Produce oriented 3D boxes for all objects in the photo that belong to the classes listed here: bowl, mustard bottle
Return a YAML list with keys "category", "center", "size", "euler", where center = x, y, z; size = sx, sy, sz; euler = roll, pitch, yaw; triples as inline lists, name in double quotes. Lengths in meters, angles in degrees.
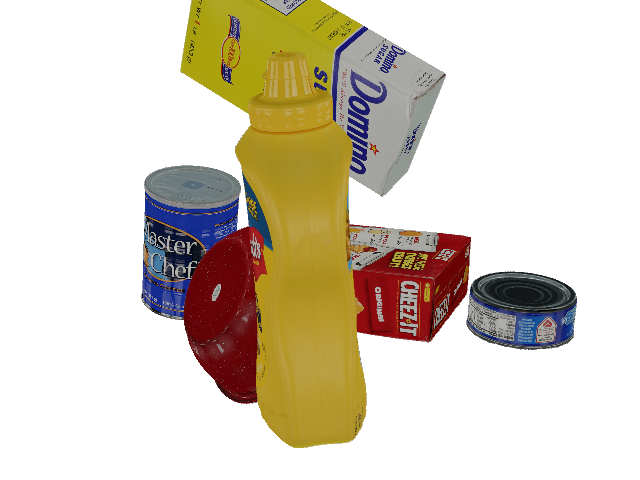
- category: "bowl"
  center: [-0.064, 0.049, 0.873]
  size: [0.055, 0.162, 0.162]
  euler: [23, -13, -34]
- category: "mustard bottle"
  center: [-0.010, 0.001, 0.540]
  size: [0.058, 0.192, 0.096]
  euler: [-5, 21, -5]

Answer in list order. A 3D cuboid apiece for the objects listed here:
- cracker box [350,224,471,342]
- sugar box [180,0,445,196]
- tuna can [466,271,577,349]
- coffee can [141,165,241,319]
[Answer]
- category: "cracker box"
  center: [0.028, 0.036, 1.061]
  size: [0.214, 0.072, 0.164]
  euler: [6, 16, 19]
- category: "sugar box"
  center: [-0.010, -0.113, 0.725]
  size: [0.176, 0.093, 0.048]
  euler: [34, 50, 15]
- category: "tuna can"
  center: [0.161, 0.054, 0.854]
  size: [0.086, 0.034, 0.086]
  euler: [2, 19, -1]
- category: "coffee can"
  center: [-0.142, 0.002, 1.165]
  size: [0.103, 0.140, 0.103]
  euler: [5, 26, -3]
